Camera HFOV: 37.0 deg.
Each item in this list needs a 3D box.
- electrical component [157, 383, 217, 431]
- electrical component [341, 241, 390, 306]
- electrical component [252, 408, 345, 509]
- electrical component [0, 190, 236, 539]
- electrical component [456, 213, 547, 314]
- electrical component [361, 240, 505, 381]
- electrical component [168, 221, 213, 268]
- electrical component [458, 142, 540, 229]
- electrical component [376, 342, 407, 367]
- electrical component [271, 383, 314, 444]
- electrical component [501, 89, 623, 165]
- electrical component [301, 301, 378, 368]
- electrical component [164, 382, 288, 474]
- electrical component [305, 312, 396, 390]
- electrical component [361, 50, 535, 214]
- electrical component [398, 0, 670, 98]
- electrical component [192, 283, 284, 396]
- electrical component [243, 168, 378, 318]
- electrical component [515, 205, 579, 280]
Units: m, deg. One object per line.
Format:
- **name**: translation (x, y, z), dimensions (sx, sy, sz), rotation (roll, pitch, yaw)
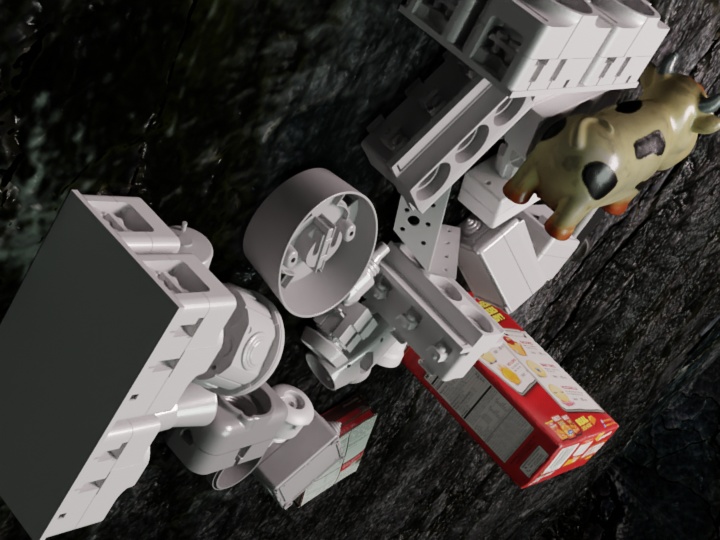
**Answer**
- **electrical component**: translation (-0.149, 0.105, 0.830), dimensions (0.065, 0.044, 0.044), rotation (-9, 137, -47)
- **electrical component**: translation (0.000, 0.000, 0.914), dimensions (0.061, 0.035, 0.035), rotation (-44, 156, -12)
- **electrical component**: translation (-0.061, 0.173, 1.050), dimensions (0.096, 0.061, 0.061), rotation (-39, 155, -15)
- **electrical component**: translation (-0.163, 0.058, 0.654), dimensions (0.060, 0.105, 0.186), rotation (-3, 131, -57)
- **electrical component**: translation (0.130, -0.017, 1.035), dimensions (0.061, 0.062, 0.096), rotation (-39, 120, -15)
- **electrical component**: translation (0.061, 0.037, 0.962), dimensions (0.063, 0.121, 0.079), rotation (-54, 155, 22)
- **electrical component**: translation (-0.125, 0.006, 0.716), dimensions (0.040, 0.040, 0.078), rotation (-21, 146, -44)
- **electrical component**: translation (0.140, -0.093, 0.982), dimensions (0.083, 0.047, 0.075), rotation (-31, 152, -31)
- **electrical component**: translation (0.029, 0.066, 1.060), dimensions (0.040, 0.040, 0.046), rotation (-11, 133, -52)
- **electrical component**: translation (-0.076, 0.139, 0.998), dimensions (0.048, 0.048, 0.062), rotation (-11, 146, -52)
- **electrical component**: translation (0.165, -0.147, 0.918), dimensions (0.121, 0.063, 0.078), rotation (-27, 149, -36)
- **electrical component**: translation (-0.020, 0.053, 0.952), dimensions (0.055, 0.048, 0.066), rotation (-51, 157, -9)
- **electrical component**: translation (-0.110, 0.126, 0.908), dimensions (0.095, 0.054, 0.059), rotation (-7, 135, -55)
- **electrical component**: translation (-0.008, 0.082, 1.016), dimensions (0.077, 0.043, 0.079), rotation (-37, 154, -20)
- **electrical component**: translation (0.065, -0.111, 0.811), dimensions (0.121, 0.063, 0.078), rotation (-44, 156, -4)
- **electrical component**: translation (0.131, -0.180, 0.760), dimensions (0.186, 0.105, 0.060), rotation (-15, 141, -50)
- **electrical component**: translation (-0.099, 0.048, 0.775), dimensions (0.080, 0.080, 0.051), rotation (-48, 151, 5)
- **electrical component**: translation (-0.035, -0.022, 0.787), dimensions (0.099, 0.064, 0.099), rotation (-37, 154, -21)
- **electrical component**: translation (0.179, -0.033, 1.119), dimensions (0.061, 0.062, 0.096), rotation (-54, 155, 17)
